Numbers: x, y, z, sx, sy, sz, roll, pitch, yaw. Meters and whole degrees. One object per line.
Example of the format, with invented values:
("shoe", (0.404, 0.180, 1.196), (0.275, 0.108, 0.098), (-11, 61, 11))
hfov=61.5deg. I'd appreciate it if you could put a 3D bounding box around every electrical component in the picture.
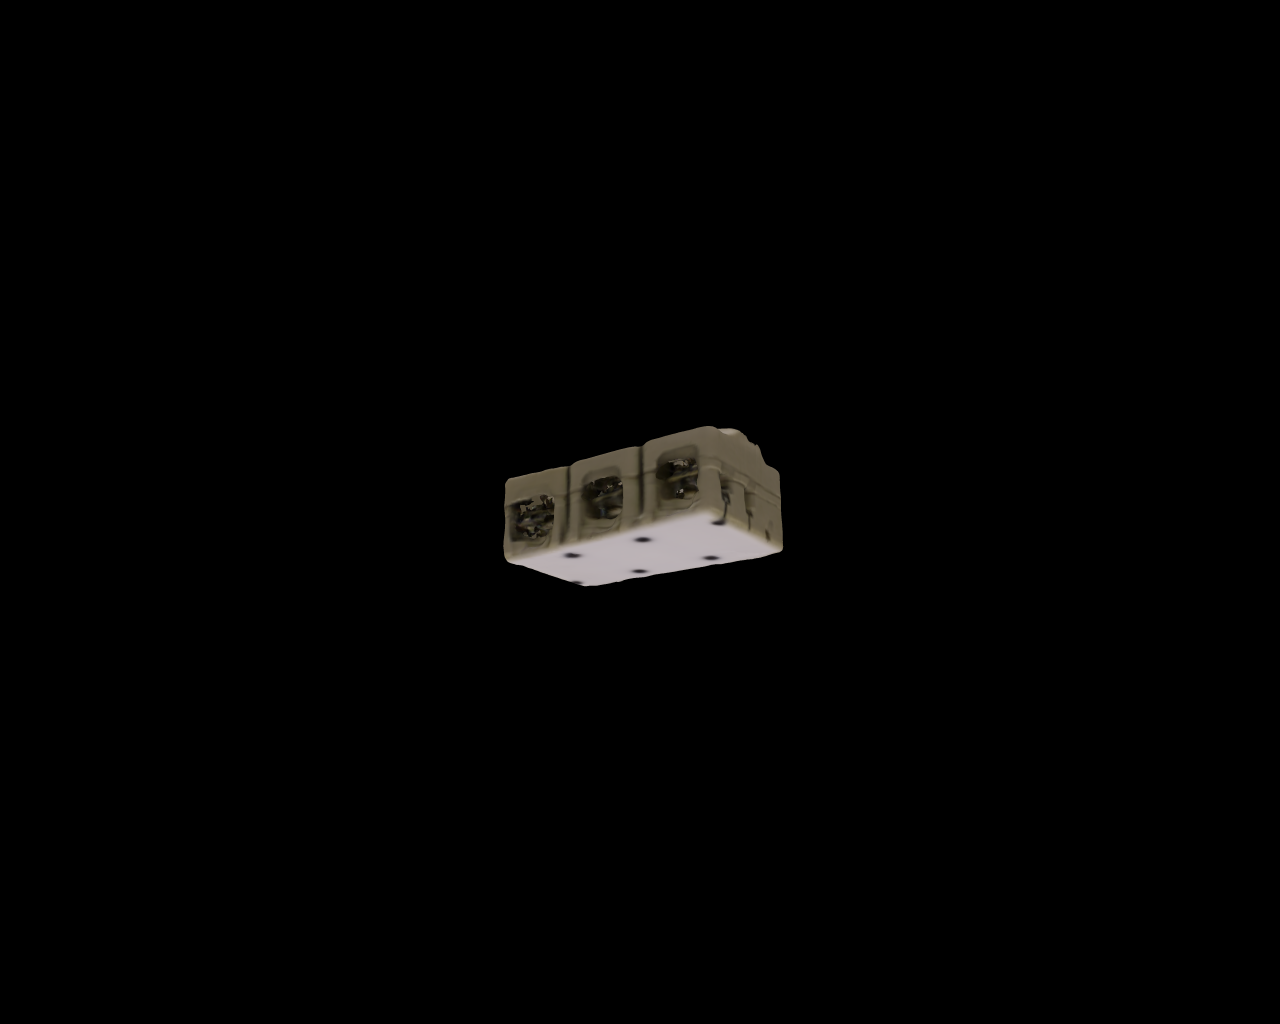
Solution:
("electrical component", (0.001, -0.003, 0.650), (0.150, 0.062, 0.089), (-12, -23, 31))
